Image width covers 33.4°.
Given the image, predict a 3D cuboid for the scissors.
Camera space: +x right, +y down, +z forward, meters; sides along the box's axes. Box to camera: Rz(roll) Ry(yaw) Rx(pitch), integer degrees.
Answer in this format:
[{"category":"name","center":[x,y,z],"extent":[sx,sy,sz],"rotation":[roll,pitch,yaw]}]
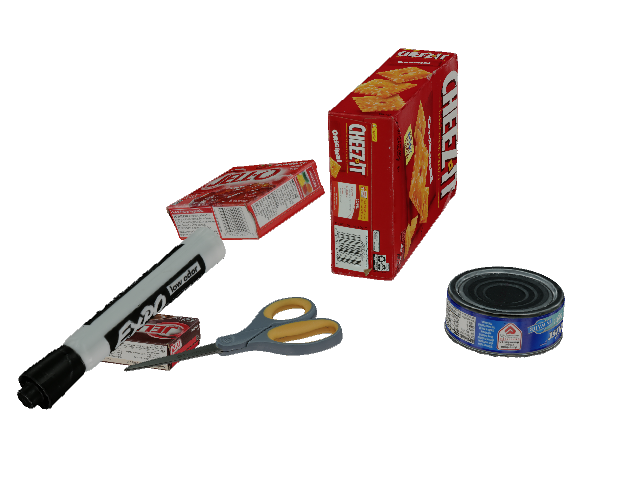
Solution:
[{"category":"scissors","center":[-0.081,0.087,1.005],"extent":[0.201,0.016,0.096],"rotation":[-4,27,-4]}]

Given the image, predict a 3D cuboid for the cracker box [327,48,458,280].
[{"category":"cracker box","center":[0.077,-0.080,1.045],"extent":[0.072,0.164,0.213],"rotation":[9,28,21]}]

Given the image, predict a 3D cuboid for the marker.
[{"category":"marker","center":[-0.087,0.033,0.476],"extent":[0.020,0.020,0.120],"rotation":[0,33,44]}]

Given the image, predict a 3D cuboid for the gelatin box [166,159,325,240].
[{"category":"gelatin box","center":[-0.054,-0.029,0.757],"extent":[0.089,0.030,0.073],"rotation":[0,27,45]}]

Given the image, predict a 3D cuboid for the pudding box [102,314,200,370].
[{"category":"pudding box","center":[-0.210,0.116,1.254],"extent":[0.114,0.039,0.090],"rotation":[3,15,16]}]

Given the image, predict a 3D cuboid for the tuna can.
[{"category":"tuna can","center":[0.134,0.050,0.776],"extent":[0.086,0.034,0.086],"rotation":[0,23,0]}]
